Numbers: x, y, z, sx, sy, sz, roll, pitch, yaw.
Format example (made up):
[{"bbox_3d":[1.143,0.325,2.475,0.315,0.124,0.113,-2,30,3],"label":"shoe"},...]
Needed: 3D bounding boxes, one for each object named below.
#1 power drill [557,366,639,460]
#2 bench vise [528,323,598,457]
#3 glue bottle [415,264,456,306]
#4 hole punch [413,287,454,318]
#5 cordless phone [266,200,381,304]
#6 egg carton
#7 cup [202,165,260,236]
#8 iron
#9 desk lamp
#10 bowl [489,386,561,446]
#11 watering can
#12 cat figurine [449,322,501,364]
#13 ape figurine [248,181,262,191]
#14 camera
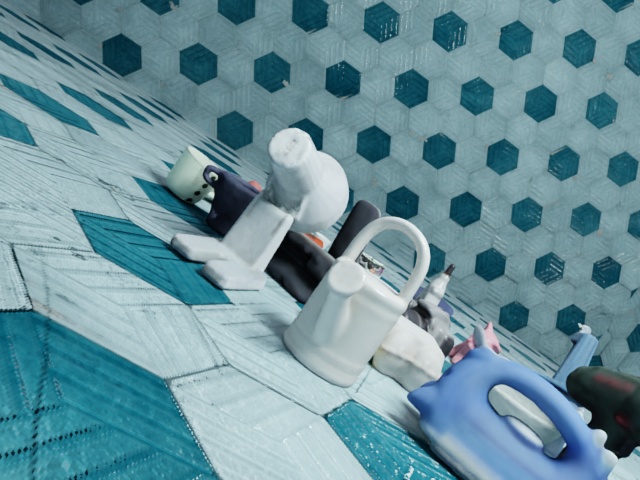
[{"bbox_3d":[0.363,0.260,0.708,0.076,0.208,0.229,32,7,-16],"label":"power drill"},{"bbox_3d":[0.422,0.256,0.976,0.122,0.219,0.207,32,7,-16],"label":"bench vise"},{"bbox_3d":[0.234,0.123,1.214,0.037,0.173,0.078,34,6,-5],"label":"glue bottle"},{"bbox_3d":[0.241,0.165,1.307,0.108,0.091,0.101,36,7,19],"label":"hole punch"},{"bbox_3d":[0.008,0.003,0.915,0.147,0.185,0.094,38,7,28],"label":"cordless phone"},{"bbox_3d":[0.123,0.161,0.847,0.107,0.069,0.150,34,6,-3],"label":"egg carton"},{"bbox_3d":[-0.159,-0.061,0.956,0.118,0.095,0.091,33,6,-8],"label":"cup"},{"bbox_3d":[0.230,0.220,0.634,0.257,0.141,0.119,37,7,20],"label":"iron"},{"bbox_3d":[-0.061,-0.042,0.773,0.117,0.213,0.204,36,7,16],"label":"desk lamp"},{"bbox_3d":[0.277,0.260,0.867,0.167,0.074,0.167,34,6,-4],"label":"bowl"},{"bbox_3d":[0.050,0.062,0.651,0.101,0.194,0.173,34,6,1],"label":"watering can"},{"bbox_3d":[0.335,0.225,1.215,0.067,0.117,0.128,34,6,1],"label":"cat figurine"},{"bbox_3d":[-0.145,-0.073,1.119,0.077,0.092,0.076,39,8,36],"label":"ape figurine"},{"bbox_3d":[0.151,0.141,0.997,0.137,0.101,0.142,29,8,-40],"label":"camera"}]
